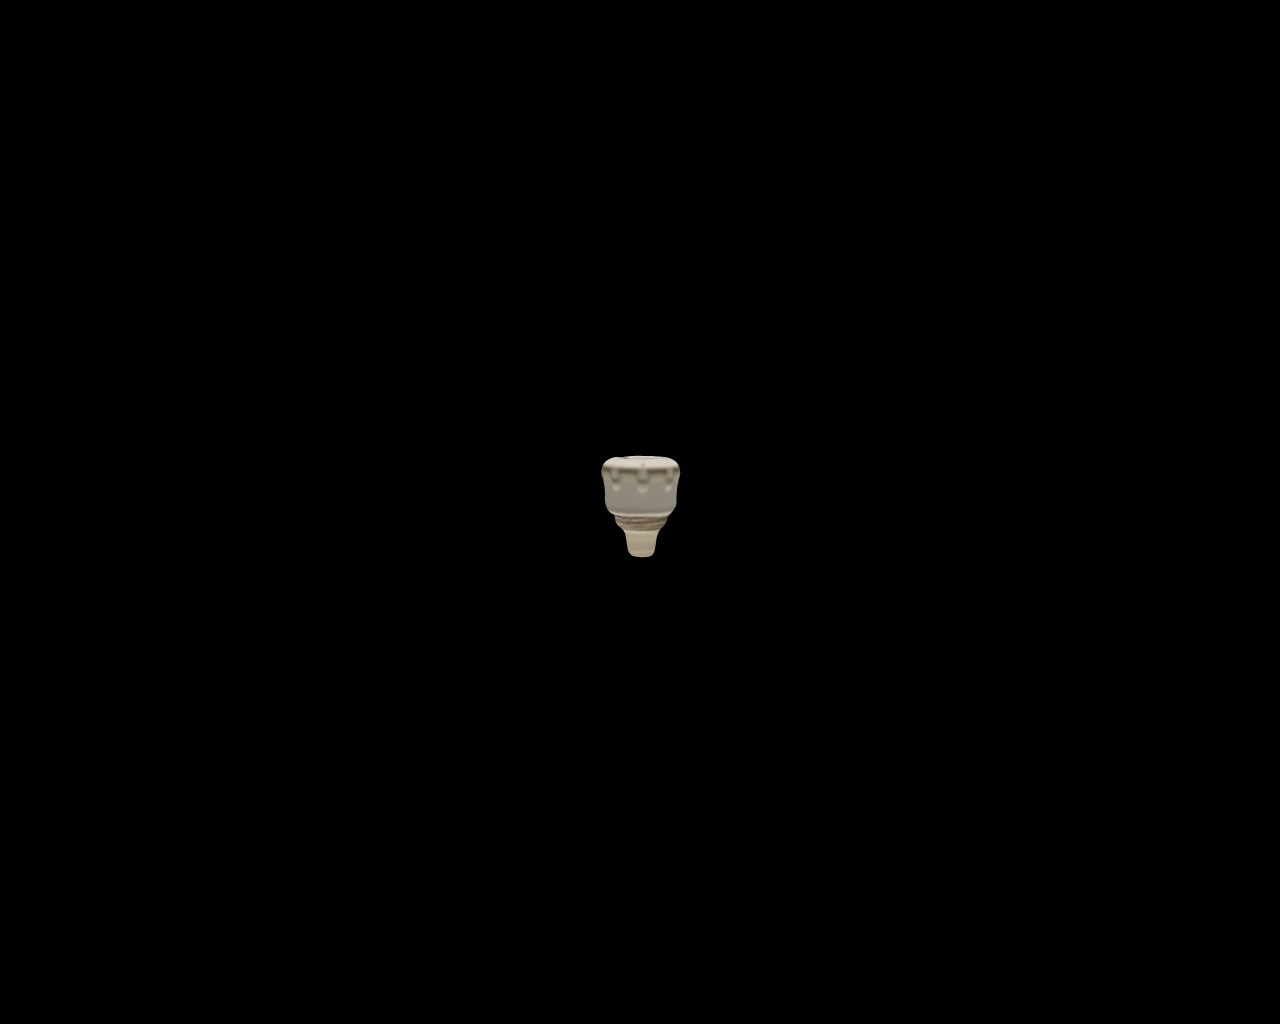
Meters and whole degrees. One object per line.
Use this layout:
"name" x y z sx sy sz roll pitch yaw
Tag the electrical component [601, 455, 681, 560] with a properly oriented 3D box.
"electrical component" 0.001 -0.003 0.650 0.048 0.062 0.048 0 7 0
